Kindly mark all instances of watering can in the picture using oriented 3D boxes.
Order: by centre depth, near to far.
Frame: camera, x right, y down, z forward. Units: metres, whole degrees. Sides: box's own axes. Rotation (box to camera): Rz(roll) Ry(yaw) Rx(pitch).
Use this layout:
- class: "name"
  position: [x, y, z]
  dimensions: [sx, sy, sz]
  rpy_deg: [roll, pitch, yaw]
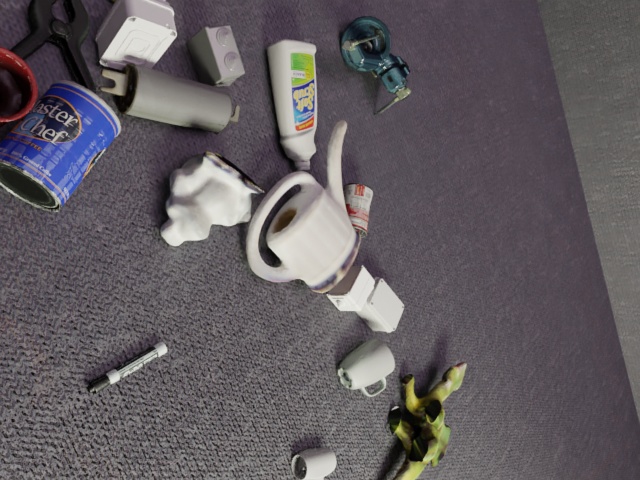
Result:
- class: "watering can"
  position: [0.003, -0.050, 0.994]
  dimensions: [0.221, 0.104, 0.353]
  rpy_deg: [49, 65, -28]

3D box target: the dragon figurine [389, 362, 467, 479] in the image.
- class: "dragon figurine"
  position: [0.252, 0.466, 1.193]
  dimensions: [0.239, 0.122, 0.416]
  rpy_deg: [44, 63, -42]

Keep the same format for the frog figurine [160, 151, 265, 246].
- class: "frog figurine"
  position: [-0.190, -0.060, 0.841]
  dimensions: [0.159, 0.125, 0.135]
  rpy_deg: [-50, 137, 5]
